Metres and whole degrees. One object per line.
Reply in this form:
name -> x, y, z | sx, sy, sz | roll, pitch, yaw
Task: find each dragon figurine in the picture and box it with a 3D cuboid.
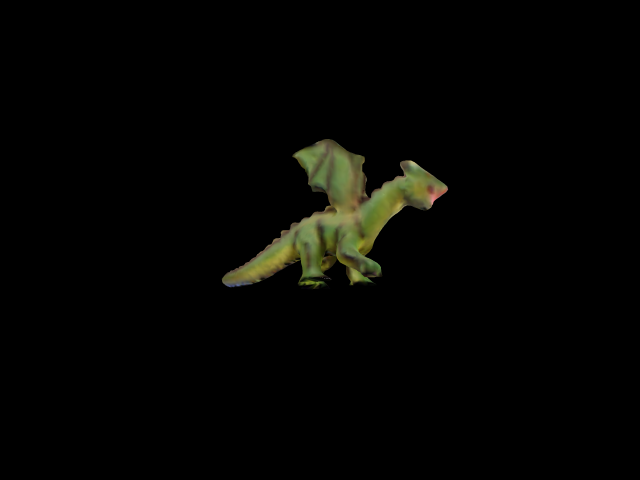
dragon figurine -> 0.003, -0.043, 0.850 | 0.409, 0.245, 0.121 | -4, -10, 24
